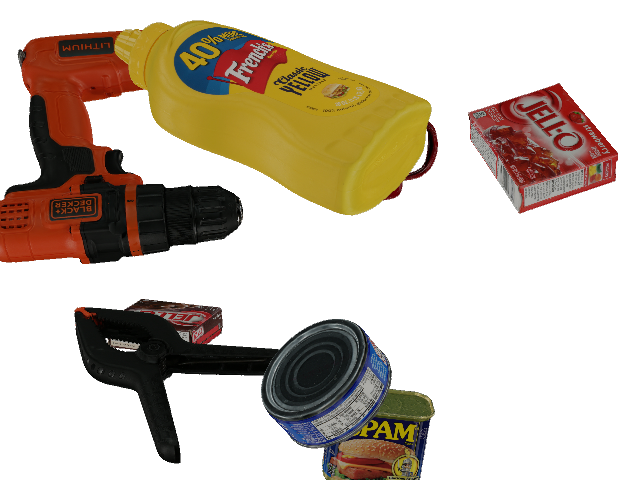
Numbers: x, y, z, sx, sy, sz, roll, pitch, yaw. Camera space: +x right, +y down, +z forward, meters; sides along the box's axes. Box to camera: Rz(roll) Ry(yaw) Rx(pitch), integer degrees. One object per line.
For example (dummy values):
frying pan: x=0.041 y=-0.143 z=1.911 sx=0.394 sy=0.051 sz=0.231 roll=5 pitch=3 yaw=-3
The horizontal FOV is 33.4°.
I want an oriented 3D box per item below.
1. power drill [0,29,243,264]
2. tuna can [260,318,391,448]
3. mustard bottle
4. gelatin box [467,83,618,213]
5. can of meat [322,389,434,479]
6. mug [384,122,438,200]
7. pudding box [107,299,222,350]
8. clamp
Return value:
power drill: x=-0.156 y=-0.071 z=0.803 sx=0.184 sy=0.187 sz=0.057 roll=-5 pitch=-32 yaw=-6
tuna can: x=0.003 y=0.095 z=0.718 sx=0.086 sy=0.086 sz=0.033 roll=0 pitch=-41 yaw=45
mustard bottle: x=-0.040 y=-0.082 z=0.613 sx=0.192 sy=0.058 sz=0.096 roll=25 pitch=41 yaw=22
gelatin box: x=0.154 y=-0.067 z=0.747 sx=0.073 sy=0.030 sz=0.089 roll=-18 pitch=46 yaw=-6
can of meat: x=0.054 y=0.194 z=1.047 sx=0.102 sy=0.084 sz=0.057 roll=7 pitch=17 yaw=-4
mug: x=0.046 y=-0.081 z=0.940 sx=0.117 sy=0.081 sz=0.093 roll=1 pitch=14 yaw=-11
pudding box: x=-0.186 y=0.104 z=1.279 sx=0.114 sy=0.039 sz=0.090 roll=3 pitch=14 yaw=18
clamp: x=-0.142 y=0.110 z=0.983 sx=0.210 sy=0.036 sz=0.164 roll=29 pitch=40 yaw=34
